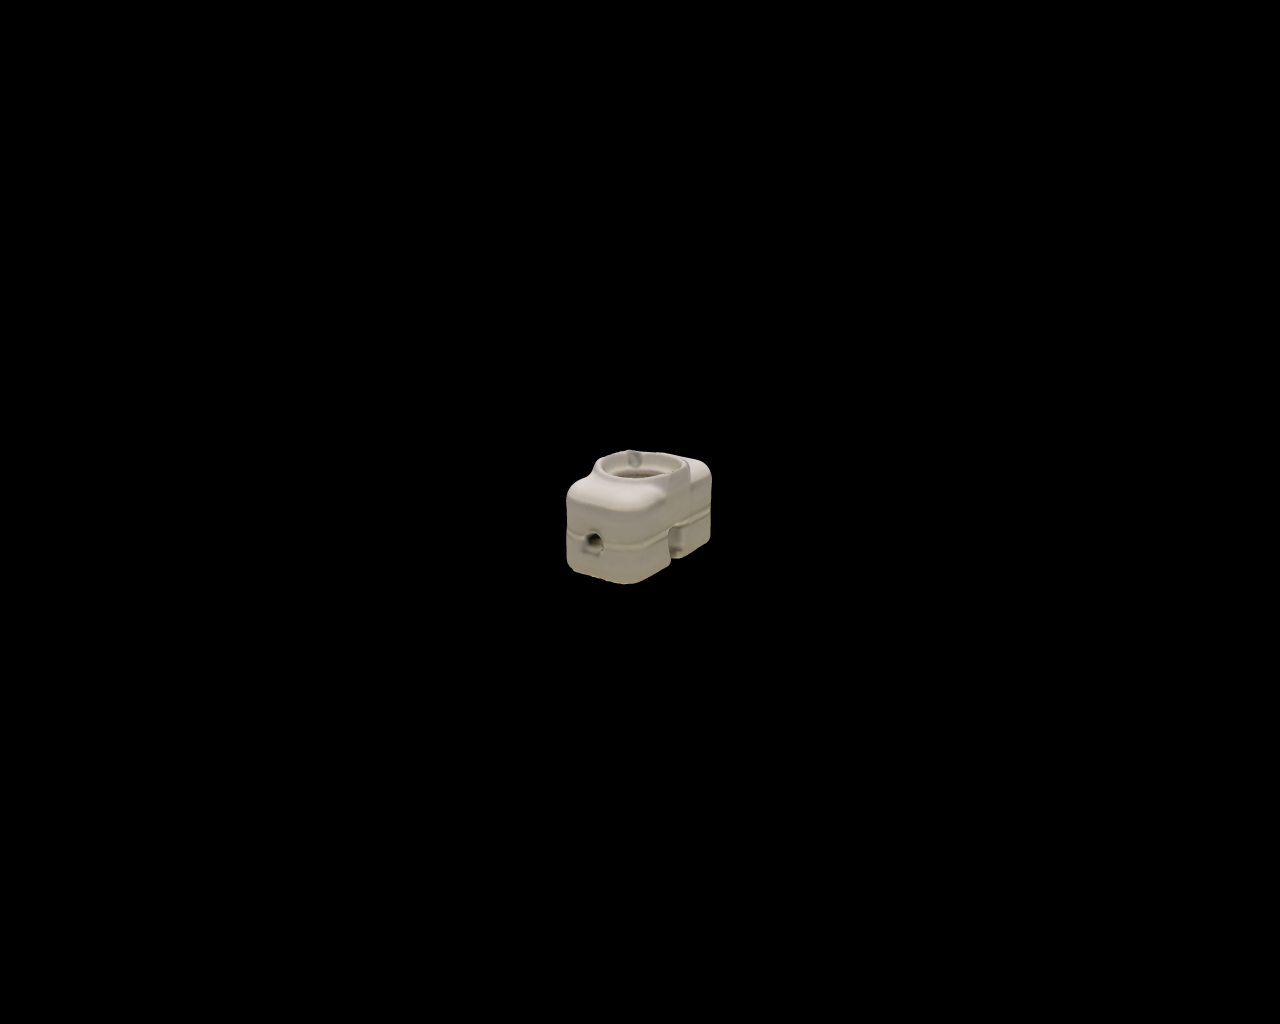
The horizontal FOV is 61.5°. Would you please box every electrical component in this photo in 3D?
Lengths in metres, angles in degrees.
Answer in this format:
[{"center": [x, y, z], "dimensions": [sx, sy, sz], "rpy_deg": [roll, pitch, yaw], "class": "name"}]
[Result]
[{"center": [0.001, -0.003, 0.650], "dimensions": [0.054, 0.059, 0.095], "rpy_deg": [14, 24, 33], "class": "electrical component"}]
